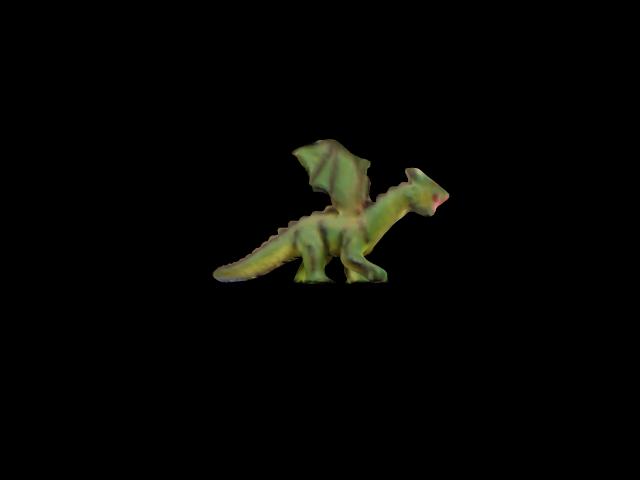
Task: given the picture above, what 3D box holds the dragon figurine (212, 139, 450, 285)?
[{"bbox_3d":[0.003,-0.043,0.850,0.410,0.243,0.122,0,-3,15],"label":"dragon figurine"}]
